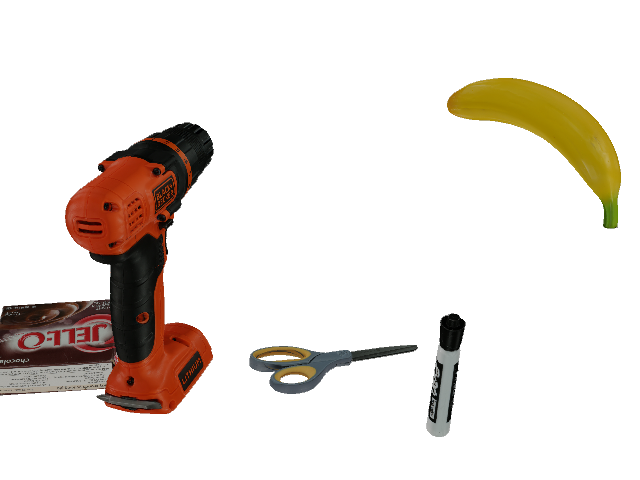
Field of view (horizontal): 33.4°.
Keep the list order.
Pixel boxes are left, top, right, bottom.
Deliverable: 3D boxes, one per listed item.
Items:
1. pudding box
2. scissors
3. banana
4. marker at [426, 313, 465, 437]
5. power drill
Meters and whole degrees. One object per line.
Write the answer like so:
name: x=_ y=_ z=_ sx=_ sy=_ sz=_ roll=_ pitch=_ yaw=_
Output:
pudding box: x=-0.236 y=0.096 z=0.963 sx=0.113 sy=0.039 sz=0.090 roll=-5 pitch=33 yaw=-2
scissors: x=0.021 y=0.143 z=1.208 sx=0.201 sy=0.016 sz=0.096 roll=1 pitch=25 yaw=-8
banana: x=0.174 y=-0.089 z=0.854 sx=0.037 sy=0.070 sz=0.198 roll=4 pitch=31 yaw=-42
marker: x=0.097 y=0.105 z=0.828 sx=0.020 sy=0.121 sz=0.020 roll=2 pitch=37 yaw=-1
power drill: x=-0.121 y=0.018 z=0.790 sx=0.057 sy=0.188 sz=0.184 roll=4 pitch=24 yaw=18
